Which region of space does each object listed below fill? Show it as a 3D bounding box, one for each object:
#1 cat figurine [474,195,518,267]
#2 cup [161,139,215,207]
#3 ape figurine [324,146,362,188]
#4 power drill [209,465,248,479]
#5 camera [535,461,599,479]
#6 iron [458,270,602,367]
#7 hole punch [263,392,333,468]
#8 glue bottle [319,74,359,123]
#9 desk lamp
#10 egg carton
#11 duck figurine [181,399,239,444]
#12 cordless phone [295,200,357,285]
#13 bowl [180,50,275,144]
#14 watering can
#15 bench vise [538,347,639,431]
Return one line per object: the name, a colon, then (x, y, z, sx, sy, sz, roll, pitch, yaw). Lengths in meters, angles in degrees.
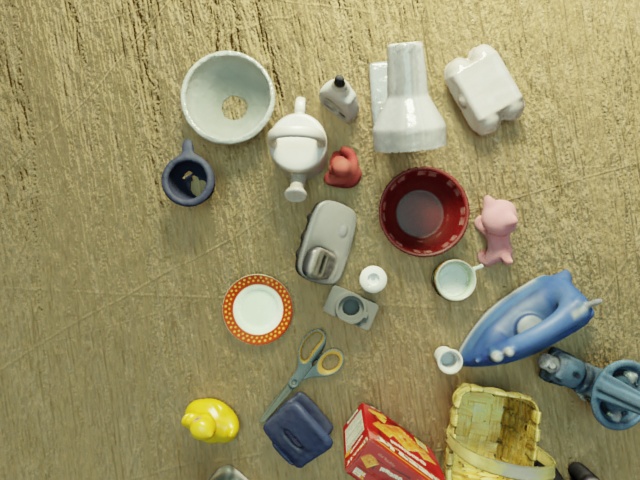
cat figurine: (0.316, -0.016, 1.003, 0.067, 0.117, 0.128, -9, 88, 1)
cup: (-0.227, -0.115, 1.024, 0.091, 0.095, 0.118, -3, 89, 1)
ape figurine: (0.039, -0.128, 1.022, 0.078, 0.092, 0.076, -40, 88, 0)
power drill: (-0.165, 0.461, 0.953, 0.229, 0.208, 0.075, 39, 90, 2)
camera: (0.419, 0.440, 1.000, 0.143, 0.101, 0.137, -33, 88, 0)
iron: (0.357, 0.159, 0.986, 0.258, 0.141, 0.119, -33, 88, 0)
hole punch: (-0.038, 0.343, 1.013, 0.101, 0.091, 0.108, -43, 88, 0)
glue bottle: (0.034, -0.251, 0.984, 0.078, 0.173, 0.037, 39, 90, 2)
desk lamp: (0.138, -0.232, 0.962, 0.118, 0.213, 0.203, -5, 89, 1)
egg carton: (0.294, -0.270, 1.033, 0.107, 0.069, 0.150, -30, 88, 0)
duck figurine: (-0.198, 0.331, 1.018, 0.104, 0.086, 0.077, 24, 89, 1)
cordless phone: (0.009, 0.003, 0.973, 0.094, 0.185, 0.148, 14, 89, 1)
bowl: (-0.162, -0.249, 1.036, 0.167, 0.074, 0.167, 0, 89, 1)
watering can: (-0.035, -0.155, 0.972, 0.101, 0.194, 0.173, -20, 88, 1)
bench vise: (0.469, 0.256, 0.943, 0.207, 0.219, 0.121, 6, 89, 1)
